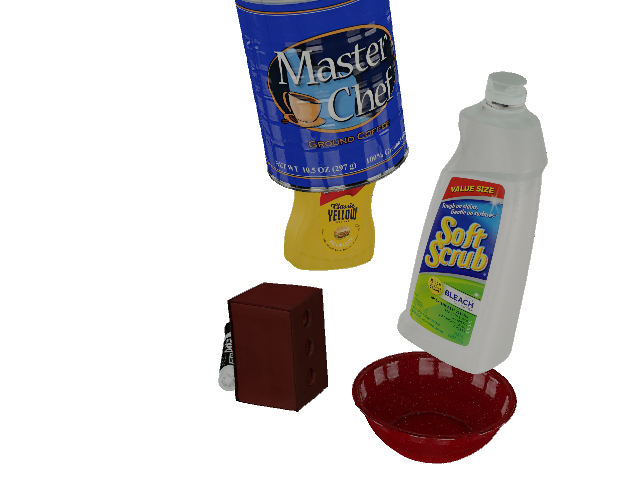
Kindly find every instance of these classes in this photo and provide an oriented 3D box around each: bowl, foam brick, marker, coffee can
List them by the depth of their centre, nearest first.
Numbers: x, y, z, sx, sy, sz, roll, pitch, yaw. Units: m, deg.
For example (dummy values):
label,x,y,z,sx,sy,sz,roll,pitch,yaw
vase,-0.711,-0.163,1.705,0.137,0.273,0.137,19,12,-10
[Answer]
label,x,y,z,sx,sy,sz,roll,pitch,yaw
coffee can,0.002,-0.118,0.726,0.103,0.140,0.103,-8,30,4
foam brick,-0.029,0.075,0.766,0.051,0.078,0.052,4,17,28
marker,-0.081,0.103,0.978,0.020,0.020,0.121,0,18,-2
bowl,0.111,0.172,1.060,0.162,0.055,0.162,0,24,0

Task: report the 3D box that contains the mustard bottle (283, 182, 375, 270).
label,x,y,z,sx,sy,sz,roll,pitch,yaw
mustard bottle,0.015,-0.067,1.102,0.096,0.192,0.058,-5,21,-24

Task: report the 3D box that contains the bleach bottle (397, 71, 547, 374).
label,x,y,z,sx,sy,sz,roll,pitch,yaw
bleach bottle,0.126,-0.018,0.871,0.103,0.251,0.067,29,38,35
